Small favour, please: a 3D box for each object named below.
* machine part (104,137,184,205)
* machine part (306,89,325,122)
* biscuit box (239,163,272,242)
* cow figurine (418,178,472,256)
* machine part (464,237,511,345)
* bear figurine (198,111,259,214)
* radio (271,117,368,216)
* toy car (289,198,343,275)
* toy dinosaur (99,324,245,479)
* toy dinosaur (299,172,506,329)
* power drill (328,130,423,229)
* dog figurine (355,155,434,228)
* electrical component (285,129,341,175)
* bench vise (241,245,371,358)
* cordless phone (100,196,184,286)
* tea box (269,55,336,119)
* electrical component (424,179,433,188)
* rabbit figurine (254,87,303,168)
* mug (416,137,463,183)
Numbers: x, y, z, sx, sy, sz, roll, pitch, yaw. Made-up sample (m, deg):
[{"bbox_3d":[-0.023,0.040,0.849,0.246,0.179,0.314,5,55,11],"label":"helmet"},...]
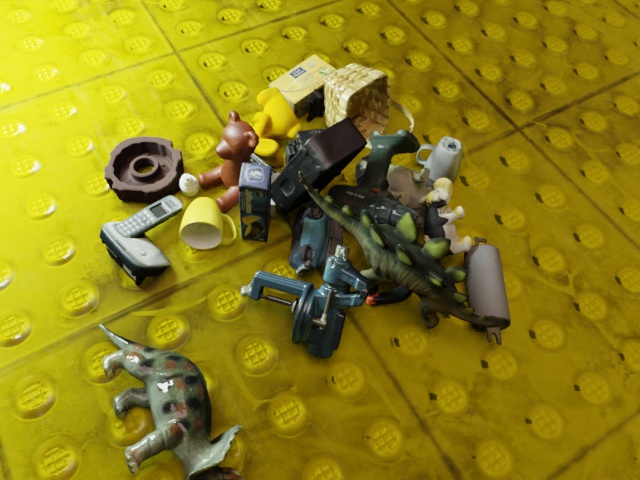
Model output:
[{"bbox_3d":[-0.398,-0.159,1.226,0.179,0.056,0.179,1,57,-2],"label":"machine part"},{"bbox_3d":[0.017,-0.361,1.364,0.039,0.084,0.139,36,63,26],"label":"machine part"},{"bbox_3d":[-0.132,-0.073,1.105,0.059,0.202,0.063,7,59,-2],"label":"biscuit box"},{"bbox_3d":[0.249,-0.043,1.125,0.098,0.068,0.167,-15,92,-23],"label":"cow figurine"},{"bbox_3d":[0.343,0.098,1.108,0.079,0.079,0.243,4,59,-2],"label":"machine part"},{"bbox_3d":[-0.194,-0.170,1.165,0.132,0.195,0.120,-33,69,-20],"label":"bear figurine"},{"bbox_3d":[-0.013,-0.145,1.106,0.131,0.229,0.073,-36,86,-36],"label":"radio"},{"bbox_3d":[-0.002,-0.003,1.134,0.103,0.109,0.161,12,66,-18],"label":"toy car"},{"bbox_3d":[-0.259,0.280,0.937,0.192,0.131,0.405,-12,55,-25],"label":"toy dinosaur"},{"bbox_3d":[0.146,0.031,1.019,0.472,0.198,0.105,31,60,8],"label":"toy dinosaur"},{"bbox_3d":[0.137,-0.121,1.103,0.232,0.086,0.207,9,74,40],"label":"power drill"},{"bbox_3d":[0.180,-0.111,1.228,0.121,0.172,0.191,-42,37,-12],"label":"dog figurine"},{"bbox_3d":[-0.013,-0.197,1.242,0.134,0.114,0.058,-10,56,-10],"label":"electrical component"},{"bbox_3d":[-0.032,0.103,1.022,0.241,0.223,0.129,14,18,9],"label":"bench vise"},{"bbox_3d":[-0.345,-0.008,1.124,0.147,0.088,0.184,41,60,19],"label":"cordless phone"},{"bbox_3d":[-0.040,-0.394,1.388,0.098,0.068,0.169,39,64,18],"label":"tea box"},{"bbox_3d":[0.240,-0.125,1.270,0.063,0.021,0.094,-37,67,-23],"label":"electrical component"},{"bbox_3d":[-0.132,-0.250,1.286,0.173,0.121,0.162,-26,72,-3],"label":"rabbit figurine"},{"bbox_3d":[0.286,-0.196,1.267,0.110,0.107,0.081,30,60,11],"label":"mug"}]
